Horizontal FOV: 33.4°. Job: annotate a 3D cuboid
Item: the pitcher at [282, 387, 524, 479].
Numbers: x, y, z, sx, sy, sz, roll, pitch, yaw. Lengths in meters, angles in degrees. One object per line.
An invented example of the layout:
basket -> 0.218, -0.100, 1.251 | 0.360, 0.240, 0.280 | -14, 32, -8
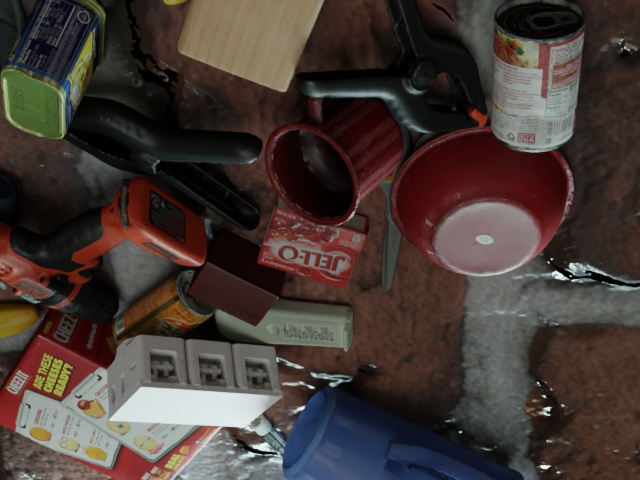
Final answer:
pitcher -> 0.091, 0.251, 1.122 | 0.242, 0.145, 0.149 | 29, 107, -10

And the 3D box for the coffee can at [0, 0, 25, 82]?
coffee can -> -0.325, -0.170, 0.859 | 0.140, 0.102, 0.103 | -5, 129, 15

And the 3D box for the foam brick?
foam brick -> -0.079, 0.036, 1.022 | 0.078, 0.051, 0.053 | 27, 131, -13

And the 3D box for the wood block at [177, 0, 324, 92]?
wood block -> -0.027, -0.223, 0.765 | 0.090, 0.090, 0.206 | 20, 131, -7

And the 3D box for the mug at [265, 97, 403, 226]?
mug -> 0.014, -0.081, 0.871 | 0.093, 0.081, 0.117 | 15, 129, 34

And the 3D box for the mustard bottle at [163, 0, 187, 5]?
mustard bottle -> -0.118, -0.260, 0.742 | 0.096, 0.058, 0.191 | -6, 113, 7

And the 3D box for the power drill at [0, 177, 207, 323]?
power drill -> -0.201, 0.017, 0.996 | 0.188, 0.057, 0.184 | -20, 149, 24

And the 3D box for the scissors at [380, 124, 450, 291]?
scissors -> 0.087, -0.031, 0.957 | 0.096, 0.016, 0.202 | -4, 129, 14

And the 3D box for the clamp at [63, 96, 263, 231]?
clamp -> -0.139, -0.080, 0.914 | 0.210, 0.036, 0.165 | 24, 158, -2

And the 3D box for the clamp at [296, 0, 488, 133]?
clamp -> 0.073, -0.143, 0.829 | 0.171, 0.039, 0.120 | 17, 111, -36

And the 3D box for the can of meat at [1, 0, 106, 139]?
can of meat -> -0.213, -0.139, 0.854 | 0.057, 0.084, 0.102 | 20, 155, -4

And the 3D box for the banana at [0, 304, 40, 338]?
banana -> -0.394, 0.074, 1.122 | 0.197, 0.037, 0.070 | 16, 131, -3

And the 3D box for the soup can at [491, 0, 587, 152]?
soup can -> 0.167, -0.128, 0.825 | 0.068, 0.068, 0.102 | 2, 131, 9

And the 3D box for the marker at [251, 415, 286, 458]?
marker -> -0.037, 0.241, 1.210 | 0.020, 0.020, 0.121 | -23, 123, 27

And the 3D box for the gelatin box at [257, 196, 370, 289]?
gelatin box -> -0.006, 0.001, 0.992 | 0.089, 0.030, 0.073 | 17, 131, -4

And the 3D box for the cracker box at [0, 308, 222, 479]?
cracker box -> -0.226, 0.173, 1.154 | 0.213, 0.072, 0.164 | 30, 128, -13

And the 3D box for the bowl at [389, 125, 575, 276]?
bowl -> 0.141, -0.020, 0.917 | 0.162, 0.055, 0.162 | 1, 134, 1
